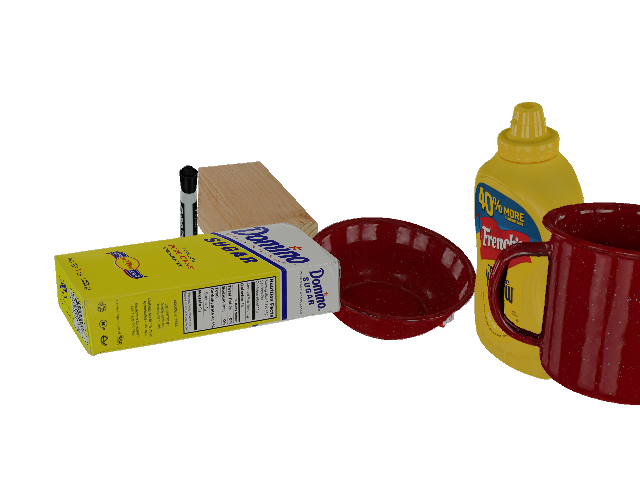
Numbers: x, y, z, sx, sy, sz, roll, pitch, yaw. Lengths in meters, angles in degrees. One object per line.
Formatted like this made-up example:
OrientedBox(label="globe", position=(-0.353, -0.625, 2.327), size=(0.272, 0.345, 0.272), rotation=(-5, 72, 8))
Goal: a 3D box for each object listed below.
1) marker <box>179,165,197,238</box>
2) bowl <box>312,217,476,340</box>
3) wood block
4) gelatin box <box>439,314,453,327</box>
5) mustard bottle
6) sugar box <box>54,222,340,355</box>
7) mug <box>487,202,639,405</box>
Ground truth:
OrientedBox(label="marker", position=(-0.139, -0.029, 1.126), size=(0.020, 0.121, 0.020), rotation=(3, 42, -3))
OrientedBox(label="bowl", position=(0.062, 0.044, 1.007), size=(0.162, 0.055, 0.162), rotation=(6, 34, -4))
OrientedBox(label="wood block", position=(-0.084, -0.020, 1.356), size=(0.090, 0.090, 0.206), rotation=(-7, 27, -22))
OrientedBox(label="gelatin box", position=(0.134, 0.058, 1.365), size=(0.073, 0.089, 0.030), rotation=(19, 34, 36))
OrientedBox(label="mustard bottle", position=(0.146, -0.004, 0.751), size=(0.058, 0.192, 0.096), rotation=(-15, 28, -20))
OrientedBox(label="sugar box", position=(-0.084, 0.029, 0.730), size=(0.176, 0.048, 0.093), rotation=(-11, 23, -22))
OrientedBox(label="mug", position=(0.144, 0.031, 0.546), size=(0.117, 0.081, 0.093), rotation=(4, 17, 4))
